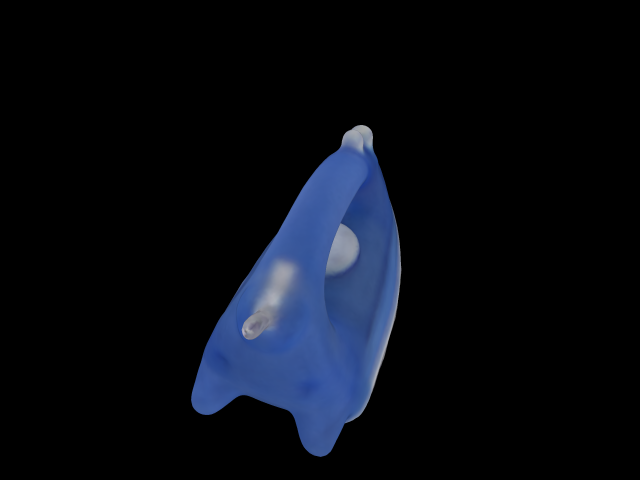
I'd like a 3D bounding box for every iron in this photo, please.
[{"bbox_3d":[0.004,0.001,0.400,0.118,0.141,0.258,15,54,12],"label":"iron"}]
